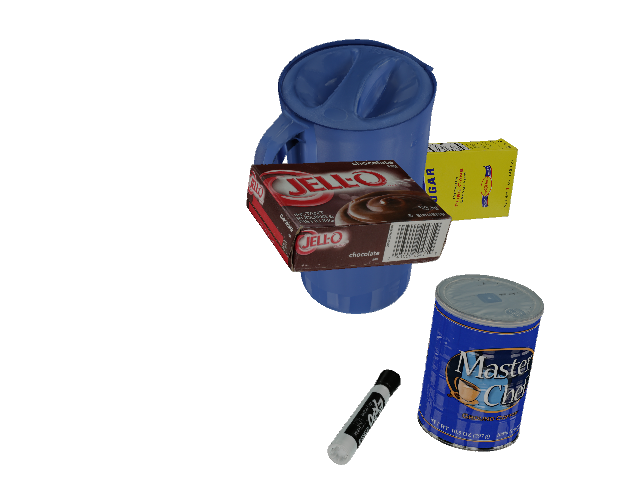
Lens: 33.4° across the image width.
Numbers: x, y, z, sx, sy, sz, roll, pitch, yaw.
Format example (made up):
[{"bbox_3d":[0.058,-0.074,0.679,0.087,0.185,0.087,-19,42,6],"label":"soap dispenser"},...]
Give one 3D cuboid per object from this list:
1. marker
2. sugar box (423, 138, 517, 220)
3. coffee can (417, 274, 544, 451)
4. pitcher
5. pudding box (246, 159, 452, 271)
[{"bbox_3d":[0.037,0.137,0.848,0.020,0.020,0.121,0,23,26],"label":"marker"},{"bbox_3d":[0.149,-0.071,1.298,0.176,0.093,0.048,-7,25,-22],"label":"sugar box"},{"bbox_3d":[0.153,0.117,1.034,0.103,0.140,0.103,5,22,-2],"label":"coffee can"},{"bbox_3d":[0.024,-0.045,0.966,0.149,0.243,0.145,2,43,3],"label":"pitcher"},{"bbox_3d":[0.017,-0.019,0.716,0.113,0.039,0.090,-2,31,-25],"label":"pudding box"}]
